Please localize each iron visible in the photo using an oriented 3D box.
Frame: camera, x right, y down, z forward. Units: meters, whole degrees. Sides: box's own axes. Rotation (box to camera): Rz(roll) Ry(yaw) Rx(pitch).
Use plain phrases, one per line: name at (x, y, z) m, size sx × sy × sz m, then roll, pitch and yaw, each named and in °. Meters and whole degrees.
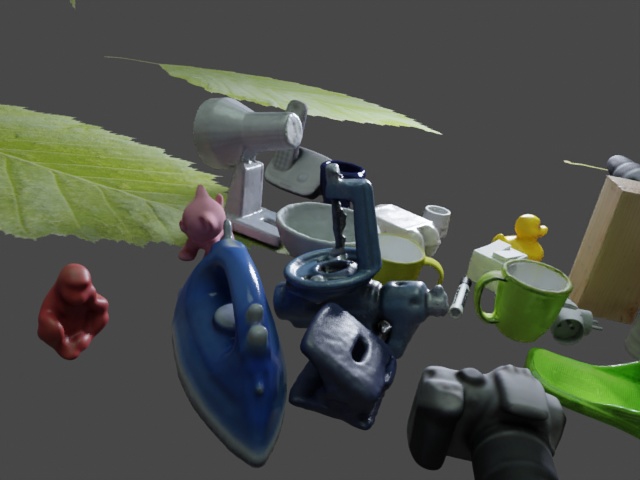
iron at (-0.082, 0.087, 0.592) m, size 0.119 × 0.141 × 0.257 m, roll 0°, pitch 25°, yaw -21°

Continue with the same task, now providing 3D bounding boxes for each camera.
camera at (0.159, 0.182, 0.524) m, size 0.143 × 0.101 × 0.137 m, roll 11°, pitch 23°, yaw 3°

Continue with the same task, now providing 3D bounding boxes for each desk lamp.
desk lamp at (-0.113, -0.125, 0.975) m, size 0.202 × 0.213 × 0.118 m, roll 20°, pitch 25°, yaw 22°

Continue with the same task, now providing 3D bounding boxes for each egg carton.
egg carton at (0.128, -0.010, 0.993) m, size 0.149 × 0.069 × 0.107 m, roll 27°, pitch 29°, yaw 35°

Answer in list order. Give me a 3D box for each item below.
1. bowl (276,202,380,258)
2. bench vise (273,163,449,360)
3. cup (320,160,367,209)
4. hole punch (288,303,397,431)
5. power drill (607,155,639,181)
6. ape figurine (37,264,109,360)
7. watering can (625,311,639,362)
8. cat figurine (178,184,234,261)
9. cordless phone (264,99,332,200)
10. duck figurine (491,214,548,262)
bowl at (0.008, 0.003, 0.907) m, size 0.167 × 0.075 × 0.167 m, roll 9°, pitch 23°, yaw -3°
bench vise at (0.055, 0.023, 0.696) m, size 0.207 × 0.220 × 0.121 m, roll 8°, pitch 23°, yaw -4°
cup at (0.048, -0.096, 1.124) m, size 0.092 × 0.095 × 0.117 m, roll -10°, pitch 30°, yaw -38°
hole punch at (0.031, 0.128, 0.608) m, size 0.101 × 0.091 × 0.109 m, roll 15°, pitch 24°, yaw 12°
power drill at (0.552, -0.025, 1.024) m, size 0.076 × 0.208 × 0.229 m, roll 6°, pitch 24°, yaw -9°
ape figurine at (-0.267, 0.070, 0.620) m, size 0.078 × 0.092 × 0.075 m, roll -11°, pitch 31°, yaw -39°
watering can at (0.505, 0.080, 0.783) m, size 0.100 × 0.194 × 0.173 m, roll 22°, pitch 26°, yaw 26°
cat figurine at (-0.167, -0.028, 0.853) m, size 0.067 × 0.118 × 0.128 m, roll 12°, pitch 23°, yaw 5°
cordless phone at (-0.035, -0.188, 1.187) m, size 0.147 × 0.185 × 0.094 m, roll 24°, pitch 27°, yaw 30°
duck figurine at (0.375, -0.007, 1.065) m, size 0.105 × 0.086 × 0.077 m, roll 4°, pitch 24°, yaw -14°
